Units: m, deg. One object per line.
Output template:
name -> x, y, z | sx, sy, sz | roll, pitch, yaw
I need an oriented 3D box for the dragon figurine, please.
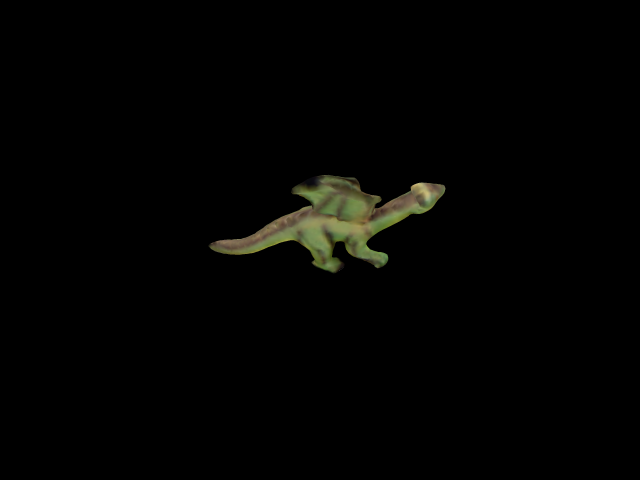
dragon figurine -> 0.003, -0.043, 0.850 | 0.410, 0.125, 0.237 | -5, -29, -3
